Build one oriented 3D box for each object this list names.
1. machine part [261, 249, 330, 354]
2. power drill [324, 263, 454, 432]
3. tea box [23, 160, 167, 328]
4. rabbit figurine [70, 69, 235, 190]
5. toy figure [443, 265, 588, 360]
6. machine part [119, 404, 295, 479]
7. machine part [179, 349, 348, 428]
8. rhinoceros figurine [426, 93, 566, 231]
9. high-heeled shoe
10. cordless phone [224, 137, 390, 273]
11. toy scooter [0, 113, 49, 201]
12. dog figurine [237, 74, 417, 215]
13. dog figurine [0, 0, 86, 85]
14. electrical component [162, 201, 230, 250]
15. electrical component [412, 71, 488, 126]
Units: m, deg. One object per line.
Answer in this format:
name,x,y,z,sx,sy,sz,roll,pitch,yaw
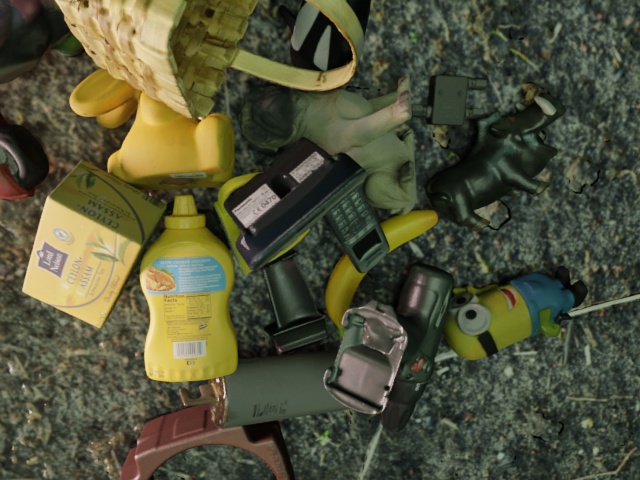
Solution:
machine part,-0.038,0.077,0.669,0.084,0.039,0.138,-13,106,1
power drill,0.088,0.142,0.628,0.086,0.207,0.232,20,96,33
tea box,-0.241,0.011,0.568,0.098,0.068,0.169,28,133,-12
rabbit figurine,-0.169,-0.142,0.576,0.162,0.122,0.173,-2,90,2
toy figure,0.247,0.096,0.691,0.180,0.082,0.089,-17,103,-6
machine part,-0.135,0.312,0.687,0.201,0.087,0.201,-16,103,-4
machine part,-0.043,0.176,0.647,0.243,0.079,0.079,1,104,-27
rhinoceros figurine,0.215,-0.095,0.650,0.190,0.073,0.112,-40,95,5
high-heeled shoe,0.048,-0.277,0.540,0.248,0.145,0.086,-49,146,18
cordless phone,-0.001,-0.001,0.568,0.146,0.089,0.184,-41,139,-5
toy scooter,-0.384,-0.108,0.558,0.135,0.075,0.183,-29,102,-1
dog figurine,0.013,-0.099,0.615,0.191,0.121,0.172,-5,108,11
dog figurine,-0.278,-0.209,0.477,0.219,0.191,0.108,-28,89,-16
electrical component,-0.143,0.000,0.623,0.045,0.078,0.102,-29,113,-25
electrical component,0.153,-0.169,0.644,0.094,0.021,0.063,0,103,-7
